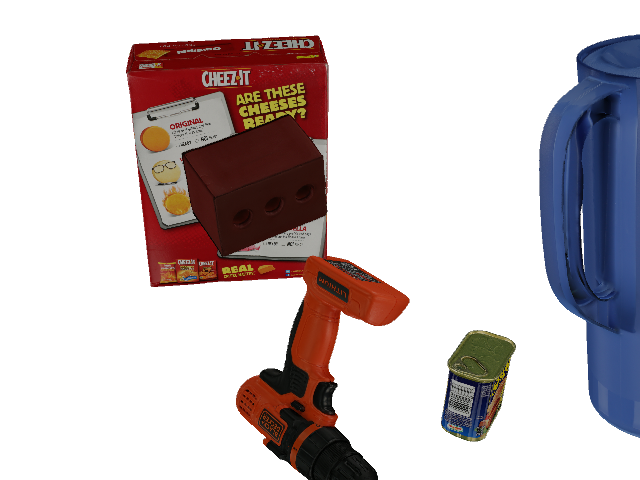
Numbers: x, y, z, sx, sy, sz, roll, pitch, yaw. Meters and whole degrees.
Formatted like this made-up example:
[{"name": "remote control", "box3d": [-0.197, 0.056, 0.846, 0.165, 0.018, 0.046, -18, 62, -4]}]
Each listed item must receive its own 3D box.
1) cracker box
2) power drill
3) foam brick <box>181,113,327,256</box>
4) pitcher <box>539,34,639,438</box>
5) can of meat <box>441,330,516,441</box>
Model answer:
[{"name": "cracker box", "box3d": [-0.076, -0.067, 0.936, 0.164, 0.214, 0.072, -3, 33, -5]}, {"name": "power drill", "box3d": [0.010, 0.120, 0.955, 0.057, 0.188, 0.185, 10, 16, -46]}, {"name": "foam brick", "box3d": [-0.041, -0.035, 0.677, 0.078, 0.053, 0.051, -23, 46, -18]}, {"name": "pitcher", "box3d": [0.213, 0.001, 0.651, 0.149, 0.243, 0.144, 2, 22, 16]}, {"name": "can of meat", "box3d": [0.173, 0.161, 1.183, 0.057, 0.084, 0.102, 16, 27, 20]}]
